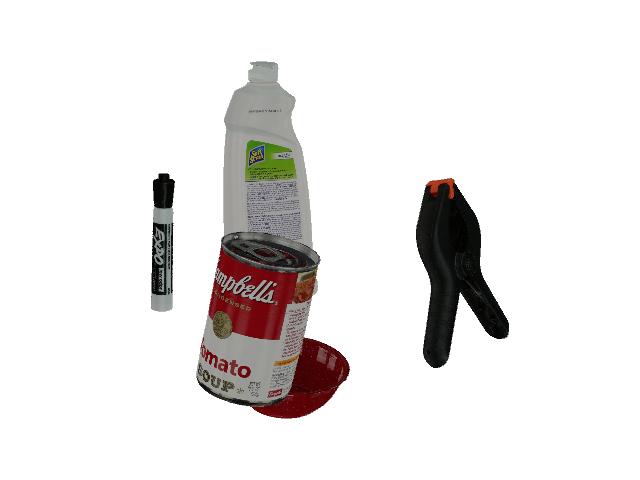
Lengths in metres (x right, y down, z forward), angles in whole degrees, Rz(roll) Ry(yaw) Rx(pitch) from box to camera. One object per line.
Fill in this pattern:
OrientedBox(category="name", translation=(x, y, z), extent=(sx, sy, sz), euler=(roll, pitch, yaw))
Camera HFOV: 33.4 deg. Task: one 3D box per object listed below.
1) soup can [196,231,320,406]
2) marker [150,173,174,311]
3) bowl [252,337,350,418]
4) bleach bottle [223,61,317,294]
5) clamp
OrientedBox(category="soup can", translation=(-0.044, 0.053, 0.727), extent=(0.068, 0.102, 0.068), euler=(12, 17, -4))
OrientedBox(category="marker", translation=(-0.137, 0.002, 0.924), extent=(0.020, 0.121, 0.020), euler=(3, 15, -1))
OrientedBox(category="bowl", translation=(-0.045, 0.177, 1.342), extent=(0.162, 0.055, 0.162), euler=(3, 21, -2))
OrientedBox(category="bleach bottle", translation=(-0.053, -0.064, 1.140), extent=(0.102, 0.251, 0.068), euler=(-6, 16, -24))
OrientedBox(category="clamp", translation=(0.119, 0.032, 0.988), extent=(0.039, 0.171, 0.120), euler=(-12, 11, 38))
